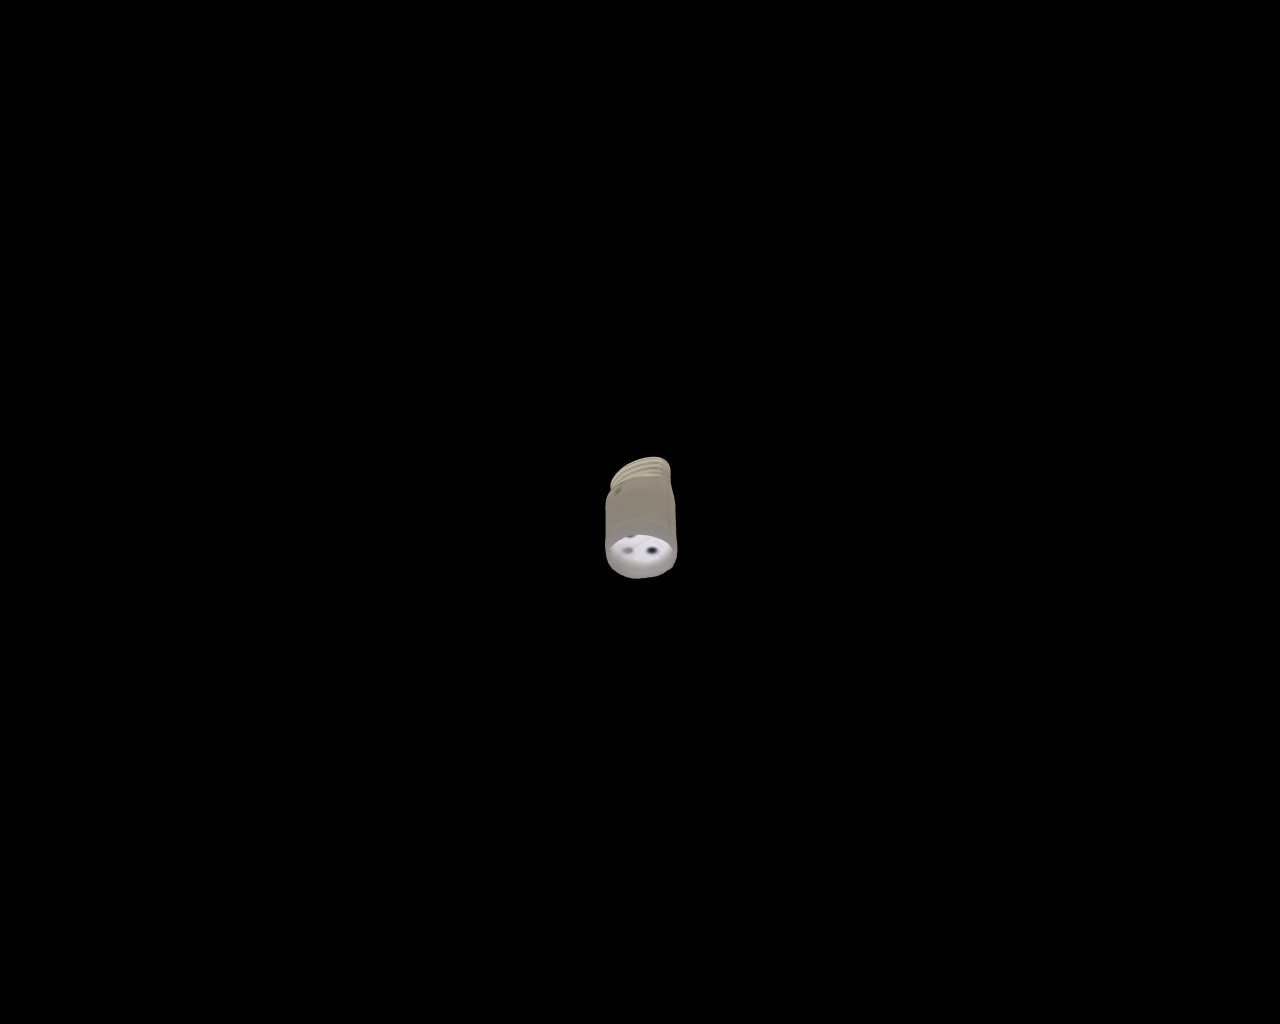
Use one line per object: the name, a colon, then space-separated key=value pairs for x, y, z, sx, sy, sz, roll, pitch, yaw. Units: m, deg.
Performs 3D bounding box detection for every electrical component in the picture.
electrical component: x=0.001 y=-0.003 z=0.650 sx=0.043 sy=0.081 sz=0.043 roll=0 pitch=-43 yaw=0
